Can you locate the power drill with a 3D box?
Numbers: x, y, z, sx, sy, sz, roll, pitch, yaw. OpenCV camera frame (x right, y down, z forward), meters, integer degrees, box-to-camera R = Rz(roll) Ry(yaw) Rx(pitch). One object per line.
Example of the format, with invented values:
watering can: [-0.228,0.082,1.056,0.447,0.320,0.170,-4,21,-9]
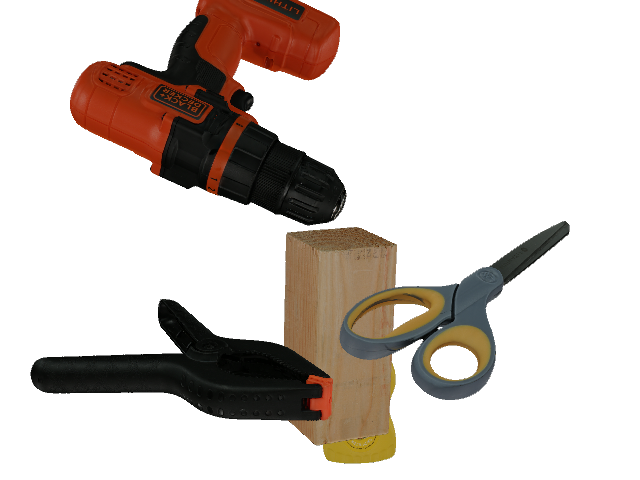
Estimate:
power drill: [-0.049,-0.100,0.719,0.184,0.057,0.187,26,41,1]

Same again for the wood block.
wood block: [0.018,0.097,1.125,0.090,0.206,0.091,-5,15,-25]

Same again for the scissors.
scissors: [0.105,0.039,0.636,0.201,0.016,0.096,-17,43,-29]

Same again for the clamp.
clamp: [-0.082,0.090,0.792,0.210,0.036,0.164,8,19,20]

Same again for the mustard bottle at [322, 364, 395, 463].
mustard bottle: [0.050,0.193,1.392,0.096,0.192,0.058,-2,15,-3]
